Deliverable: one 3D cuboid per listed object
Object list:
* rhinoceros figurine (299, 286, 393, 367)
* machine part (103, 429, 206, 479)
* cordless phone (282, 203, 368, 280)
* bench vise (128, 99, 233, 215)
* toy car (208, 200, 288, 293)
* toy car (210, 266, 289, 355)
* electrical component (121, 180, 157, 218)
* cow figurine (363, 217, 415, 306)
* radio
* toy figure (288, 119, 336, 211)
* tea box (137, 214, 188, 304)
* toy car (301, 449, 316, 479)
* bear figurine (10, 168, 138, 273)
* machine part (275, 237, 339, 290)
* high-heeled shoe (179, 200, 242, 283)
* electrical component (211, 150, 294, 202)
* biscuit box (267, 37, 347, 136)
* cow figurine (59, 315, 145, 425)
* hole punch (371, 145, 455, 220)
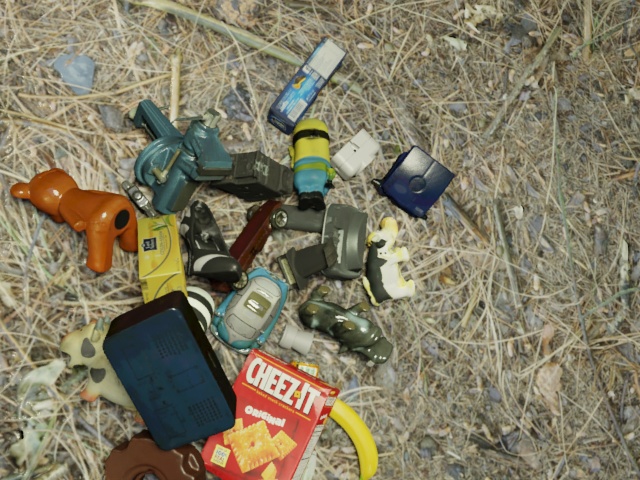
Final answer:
[{"bbox_3d":[0.047,0.166,0.996,0.190,0.112,0.073,28,44,6],"label":"rhinoceros figurine"},{"bbox_3d":[-0.275,0.402,0.875,0.179,0.056,0.179,-1,83,9],"label":"machine part"},{"bbox_3d":[-0.002,-0.002,1.038,0.184,0.088,0.146,7,80,0],"label":"cordless phone"},{"bbox_3d":[-0.266,-0.173,0.951,0.129,0.223,0.241,-19,60,-42],"label":"bench vise"},{"bbox_3d":[-0.130,0.011,0.987,0.053,0.089,0.202,48,64,-34],"label":"toy car"},{"bbox_3d":[-0.118,0.125,0.967,0.109,0.103,0.161,37,76,-6],"label":"toy car"},{"bbox_3d":[-0.327,-0.073,0.972,0.021,0.063,0.094,-39,90,-16],"label":"electrical component"},{"bbox_3d":[0.123,0.041,1.057,0.098,0.068,0.167,-11,82,-9],"label":"cow figurine"},{"bbox_3d":[-0.230,0.207,0.838,0.131,0.073,0.229,-22,108,-2],"label":"radio"},{"bbox_3d":[-0.013,-0.148,1.031,0.082,0.089,0.180,10,61,-17],"label":"toy figure"},{"bbox_3d":[-0.265,0.043,0.904,0.068,0.098,0.170,-8,38,-13],"label":"tea box"},{"bbox_3d":[-0.069,0.451,0.945,0.073,0.056,0.201,25,76,-8],"label":"toy car"},{"bbox_3d":[-0.422,-0.044,0.932,0.196,0.120,0.131,15,121,15],"label":"bear figurine"},{"bbox_3d":[-0.023,0.043,0.994,0.039,0.139,0.084,-13,79,-50],"label":"machine part"},{"bbox_3d":[-0.178,-0.006,0.907,0.086,0.249,0.145,14,80,-33],"label":"high-heeled shoe"},{"bbox_3d":[-0.132,-0.113,0.989,0.114,0.134,0.058,25,67,-52],"label":"electrical component"},{"bbox_3d":[-0.027,-0.309,1.083,0.059,0.063,0.202,36,75,-6],"label":"biscuit box"},{"bbox_3d":[-0.347,0.211,0.909,0.195,0.085,0.127,28,82,-5],"label":"cow figurine"},{"bbox_3d":[0.195,-0.118,1.090,0.142,0.092,0.116,36,79,-9],"label":"hole punch"}]
